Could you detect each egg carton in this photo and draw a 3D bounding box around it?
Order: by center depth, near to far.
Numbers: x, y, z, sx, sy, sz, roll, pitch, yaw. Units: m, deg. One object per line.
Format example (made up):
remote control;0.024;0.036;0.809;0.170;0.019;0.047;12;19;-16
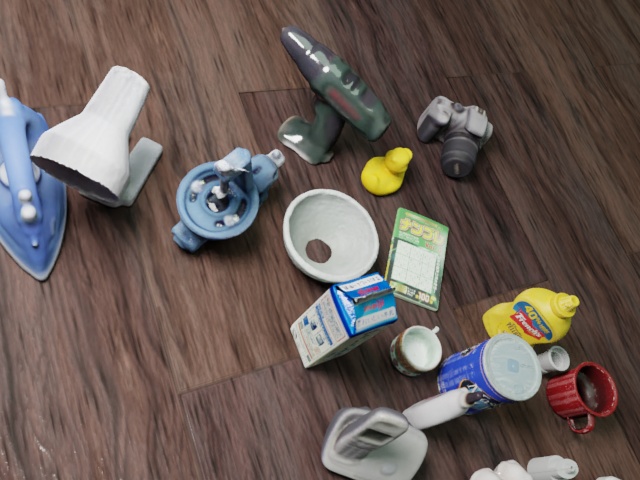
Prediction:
egg carton;0.288;0.422;0.873;0.107;0.069;0.150;-8;69;-25

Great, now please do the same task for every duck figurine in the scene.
duck figurine;0.131;-0.135;1.066;0.105;0.086;0.077;-36;83;-32

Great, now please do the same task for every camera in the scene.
camera;0.274;-0.206;1.151;0.143;0.100;0.137;23;59;-11

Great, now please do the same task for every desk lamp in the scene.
desk lamp;-0.303;-0.131;0.809;0.118;0.213;0.203;25;59;-10

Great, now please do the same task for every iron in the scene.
iron;-0.409;-0.085;0.786;0.119;0.141;0.258;-13;72;-27

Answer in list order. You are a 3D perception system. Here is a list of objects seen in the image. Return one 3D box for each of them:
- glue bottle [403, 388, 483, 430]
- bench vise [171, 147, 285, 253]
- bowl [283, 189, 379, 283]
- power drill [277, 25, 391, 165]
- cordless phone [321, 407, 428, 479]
glue bottle;0.192;0.247;0.856;0.078;0.173;0.037;-21;75;-29
bench vise;-0.132;-0.095;0.859;0.121;0.219;0.207;30;58;-6
bowl;0.009;0.003;0.956;0.168;0.074;0.167;9;63;-18
power drill;0.002;-0.230;0.986;0.230;0.208;0.076;35;58;-3
cordless phone;0.094;0.281;0.793;0.148;0.184;0.094;19;60;-13
